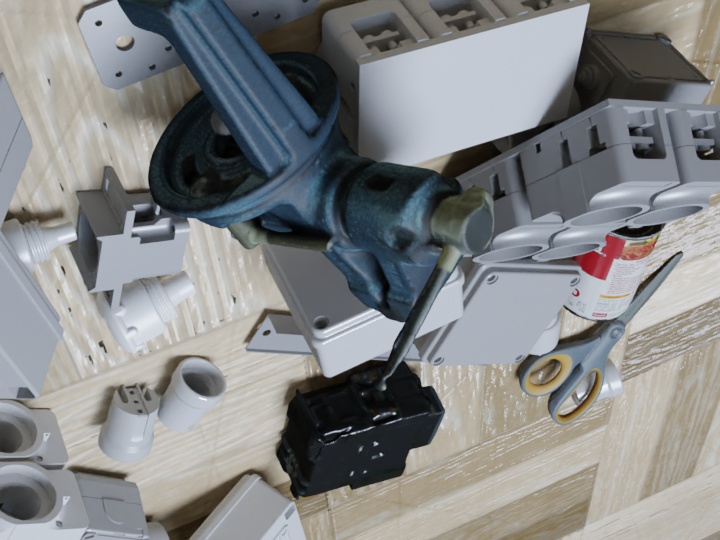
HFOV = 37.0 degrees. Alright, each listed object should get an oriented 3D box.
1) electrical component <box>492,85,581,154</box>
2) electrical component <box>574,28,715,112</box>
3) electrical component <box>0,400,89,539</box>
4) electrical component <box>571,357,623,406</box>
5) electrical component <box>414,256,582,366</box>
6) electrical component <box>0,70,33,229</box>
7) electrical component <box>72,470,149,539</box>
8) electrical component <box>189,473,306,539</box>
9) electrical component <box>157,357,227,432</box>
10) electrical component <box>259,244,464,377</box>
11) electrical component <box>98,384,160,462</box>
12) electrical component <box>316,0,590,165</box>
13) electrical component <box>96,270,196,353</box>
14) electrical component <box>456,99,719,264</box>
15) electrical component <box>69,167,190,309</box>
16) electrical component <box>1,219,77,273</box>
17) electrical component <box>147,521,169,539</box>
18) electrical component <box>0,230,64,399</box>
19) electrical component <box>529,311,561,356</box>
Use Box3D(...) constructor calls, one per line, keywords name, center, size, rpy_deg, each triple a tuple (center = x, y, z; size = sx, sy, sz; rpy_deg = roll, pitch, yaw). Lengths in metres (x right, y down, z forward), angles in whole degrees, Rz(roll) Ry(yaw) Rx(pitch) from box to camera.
Box3D(name="electrical component", center=(0.117, -0.109, 0.739), size=(0.055, 0.045, 0.045), rpy_deg=(-25, 142, -9))
Box3D(name="electrical component", center=(0.184, -0.125, 0.753), size=(0.096, 0.061, 0.061), rpy_deg=(-3, 135, -32))
Box3D(name="electrical component", center=(-0.282, 0.143, 0.700), size=(0.186, 0.105, 0.060), rpy_deg=(7, 129, -39))
Box3D(name="electrical component", center=(0.234, 0.113, 1.076), size=(0.046, 0.040, 0.040), rpy_deg=(-21, 142, -3))
Box3D(name="electrical component", center=(0.105, 0.022, 0.869), size=(0.109, 0.056, 0.108), rpy_deg=(2, 132, -36))
Box3D(name="electrical component", center=(-0.208, -0.057, 0.541), size=(0.062, 0.096, 0.061), rpy_deg=(1, 141, 7))
Box3D(name="electrical component", center=(-0.224, 0.208, 0.856), size=(0.096, 0.061, 0.062), rpy_deg=(-42, 140, 24))
Box3D(name="electrical component", center=(-0.103, 0.255, 0.956), size=(0.108, 0.056, 0.108), rpy_deg=(-48, 151, -27))
Box3D(name="electrical component", center=(-0.128, 0.095, 0.807), size=(0.040, 0.040, 0.046), rpy_deg=(6, 134, -39))
Box3D(name="electrical component", center=(0.000, 0.000, 0.730), size=(0.109, 0.108, 0.056), rpy_deg=(-24, 145, -10))
Box3D(name="electrical component", center=(-0.171, 0.113, 0.799), size=(0.040, 0.040, 0.046), rpy_deg=(-2, 128, -33))
Box3D(name="electrical component", center=(0.054, -0.126, 0.662), size=(0.150, 0.061, 0.089), rpy_deg=(-18, 141, -16))
Box3D(name="electrical component", center=(-0.140, 0.022, 0.713), size=(0.062, 0.048, 0.048), rpy_deg=(-30, 143, -13))
Box3D(name="electrical component", center=(0.149, -0.053, 0.734), size=(0.105, 0.060, 0.186), rpy_deg=(-3, 168, -32))
Box3D(name="electrical component", center=(-0.141, -0.020, 0.665), size=(0.064, 0.042, 0.081), rpy_deg=(-8, 137, -30))
Box3D(name="electrical component", center=(-0.200, -0.015, 0.638), size=(0.061, 0.035, 0.035), rpy_deg=(-19, 141, -20))
Box3D(name="electrical component", center=(-0.193, 0.243, 0.918), size=(0.047, 0.055, 0.055), rpy_deg=(-1, 134, -38))
Box3D(name="electrical component", center=(-0.239, 0.023, 0.598), size=(0.109, 0.056, 0.108), rpy_deg=(0, 144, 12))
Box3D(name="electrical component", center=(0.155, 0.040, 0.937), size=(0.040, 0.040, 0.078), rpy_deg=(-21, 141, -13))
